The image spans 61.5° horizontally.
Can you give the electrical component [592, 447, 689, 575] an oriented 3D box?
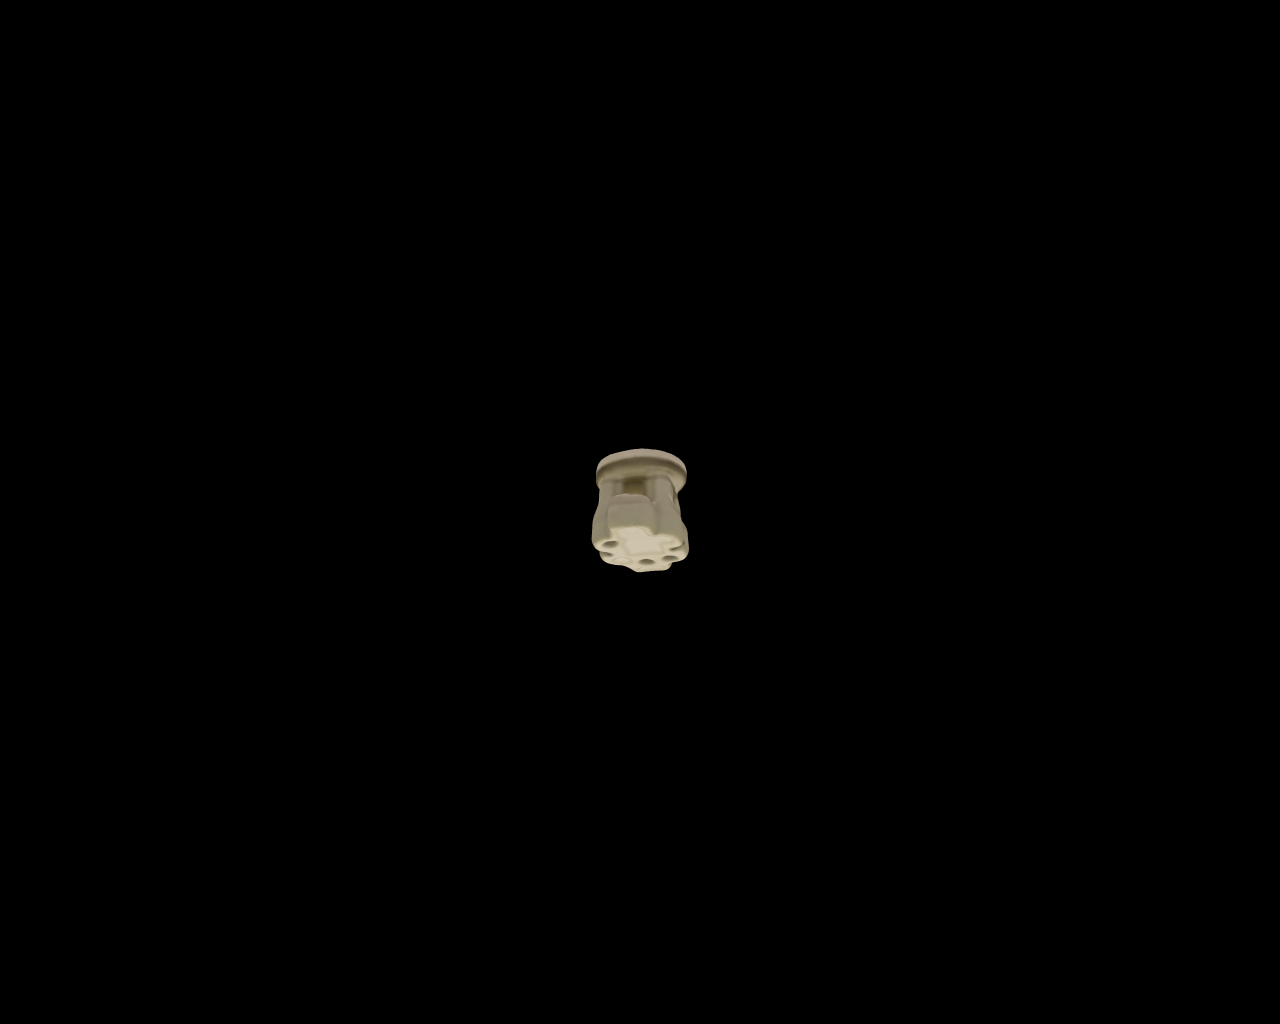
[{"bbox_3d":[0.001,-0.003,0.650,0.058,0.057,0.078,-5,-24,10],"label":"electrical component"}]
